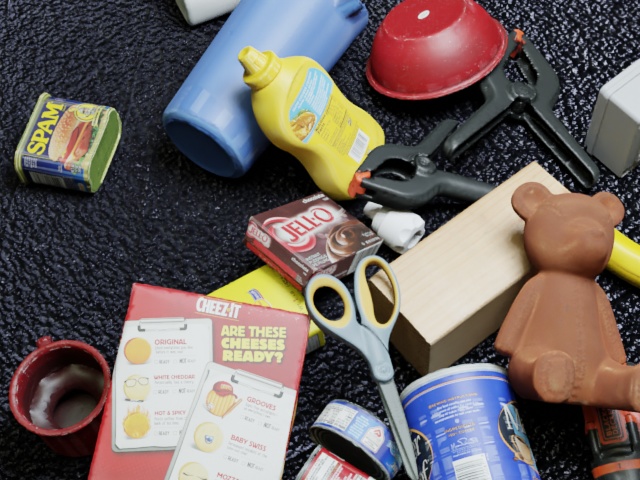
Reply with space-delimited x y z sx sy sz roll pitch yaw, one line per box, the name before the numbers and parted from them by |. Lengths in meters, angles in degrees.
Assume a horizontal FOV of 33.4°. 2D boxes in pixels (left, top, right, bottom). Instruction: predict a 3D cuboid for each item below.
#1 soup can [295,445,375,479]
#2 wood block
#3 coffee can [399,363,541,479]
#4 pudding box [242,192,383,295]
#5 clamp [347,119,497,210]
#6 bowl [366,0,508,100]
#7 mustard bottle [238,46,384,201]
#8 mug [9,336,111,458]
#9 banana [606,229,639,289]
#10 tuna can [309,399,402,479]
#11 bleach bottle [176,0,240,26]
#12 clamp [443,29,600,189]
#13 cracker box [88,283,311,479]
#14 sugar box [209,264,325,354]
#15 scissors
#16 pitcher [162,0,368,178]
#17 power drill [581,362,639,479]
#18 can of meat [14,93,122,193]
soup can | 0.026 0.232 0.919 0.102 0.068 0.068 30 66 11
wood block | 0.155 0.029 1.023 0.206 0.091 0.090 -35 62 -14
coffee can | 0.133 0.192 0.920 0.103 0.103 0.140 -12 59 -2
pudding box | -0.007 0.001 1.056 0.090 0.039 0.113 39 35 24
clamp | 0.102 -0.077 1.099 0.171 0.039 0.120 -2 45 -26
bowl | 0.121 -0.224 1.168 0.162 0.055 0.162 -13 41 12
mustard bottle | -0.014 -0.128 1.078 0.058 0.191 0.096 -2 56 45
mug | -0.237 0.143 0.997 0.093 0.081 0.117 -28 61 -11
banana | 0.315 0.016 1.050 0.198 0.037 0.069 25 47 17
tuna can | 0.034 0.180 0.947 0.086 0.086 0.033 29 64 20
bleach bottle | -0.057 -0.342 1.283 0.250 0.068 0.103 -21 60 -10
clamp | 0.222 -0.142 1.141 0.164 0.036 0.210 16 52 -3
cracker box | -0.106 0.161 0.945 0.164 0.072 0.213 10 73 0
sugar box | -0.094 0.099 1.031 0.176 0.048 0.093 -27 61 -12
scissors | 0.034 0.107 0.925 0.096 0.016 0.202 3 66 -8
pitcher | -0.069 -0.190 1.164 0.145 0.149 0.242 32 69 5
power drill | 0.324 0.172 0.916 0.188 0.057 0.184 -15 66 15
can of meat | -0.273 -0.104 1.165 0.084 0.057 0.102 11 61 8
